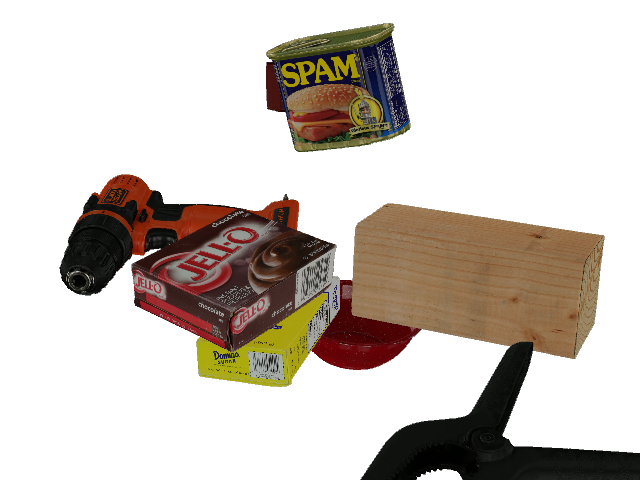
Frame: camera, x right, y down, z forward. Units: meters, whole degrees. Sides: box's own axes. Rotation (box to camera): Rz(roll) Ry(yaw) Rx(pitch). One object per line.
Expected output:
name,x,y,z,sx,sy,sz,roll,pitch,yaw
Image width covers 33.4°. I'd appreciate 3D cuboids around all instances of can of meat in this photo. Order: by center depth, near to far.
can of meat,0.016,-0.120,0.849,0.102,0.084,0.057,-3,21,30

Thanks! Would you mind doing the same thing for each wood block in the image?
wood block,0.140,0.031,0.966,0.206,0.090,0.090,10,19,23

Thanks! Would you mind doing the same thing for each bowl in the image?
bowl,0.040,0.106,1.259,0.162,0.055,0.162,4,24,-2

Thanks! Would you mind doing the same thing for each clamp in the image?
clamp,0.106,0.135,0.694,0.209,0.036,0.165,-14,31,-19

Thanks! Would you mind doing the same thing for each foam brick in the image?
foam brick,-0.015,-0.164,1.145,0.078,0.051,0.053,-1,12,-18

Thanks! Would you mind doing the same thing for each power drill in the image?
power drill,-0.114,0.001,0.904,0.187,0.057,0.184,8,27,0

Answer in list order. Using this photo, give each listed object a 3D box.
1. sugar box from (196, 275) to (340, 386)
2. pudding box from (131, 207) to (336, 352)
sugar box,-0.047,0.082,1.068,0.093,0.048,0.176,5,25,16
pudding box,-0.057,0.024,0.725,0.090,0.039,0.113,22,32,31
